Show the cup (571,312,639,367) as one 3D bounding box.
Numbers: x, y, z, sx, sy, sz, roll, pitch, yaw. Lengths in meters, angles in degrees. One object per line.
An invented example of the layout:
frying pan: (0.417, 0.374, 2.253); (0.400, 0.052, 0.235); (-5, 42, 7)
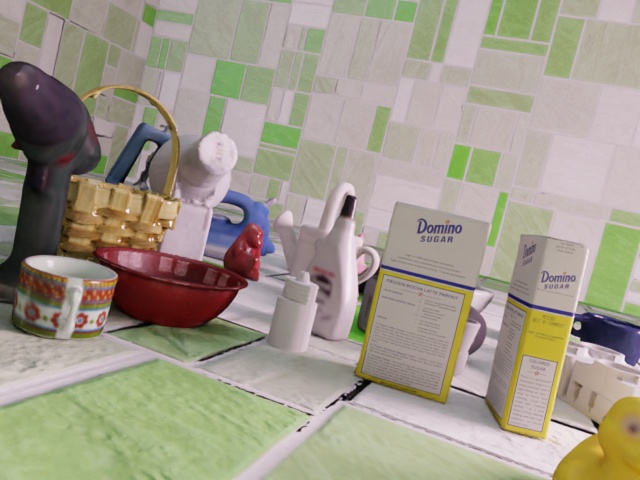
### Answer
cup: (0.392, 0.155, 0.803); (0.118, 0.095, 0.091); (14, 4, -4)

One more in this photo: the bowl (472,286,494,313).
bowl: (0.223, 0.107, 1.038); (0.167, 0.075, 0.167); (14, 4, -1)

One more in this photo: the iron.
iron: (-0.213, -0.043, 1.151); (0.258, 0.141, 0.119); (14, 4, 5)

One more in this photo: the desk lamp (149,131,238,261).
desk lamp: (-0.178, -0.047, 0.808); (0.118, 0.213, 0.202); (12, 4, -26)

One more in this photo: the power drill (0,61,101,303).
power drill: (-0.269, -0.049, 0.551); (0.076, 0.208, 0.229); (13, 4, -12)

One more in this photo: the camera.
camera: (0.145, 0.094, 0.763); (0.143, 0.101, 0.136); (12, 4, -27)

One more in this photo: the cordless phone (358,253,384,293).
cordless phone: (0.139, 0.022, 1.148); (0.094, 0.185, 0.148); (15, 4, 20)

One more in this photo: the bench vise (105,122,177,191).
bench vise: (-0.308, -0.088, 0.884); (0.208, 0.220, 0.121); (11, 5, -33)

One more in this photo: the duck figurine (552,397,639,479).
duck figurine: (0.197, 0.142, 0.368); (0.077, 0.086, 0.105); (14, 4, 6)

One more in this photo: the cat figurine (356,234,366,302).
cat figurine: (0.049, 0.044, 1.013); (0.067, 0.118, 0.128); (14, 4, 2)

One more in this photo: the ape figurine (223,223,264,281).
ape figurine: (-0.123, 0.017, 0.984); (0.076, 0.092, 0.078); (15, 4, 23)

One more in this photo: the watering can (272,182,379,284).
watering can: (0.007, 0.003, 0.884); (0.173, 0.194, 0.101); (14, 4, -1)

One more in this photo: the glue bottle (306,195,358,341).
glue bottle: (0.017, 0.030, 0.694); (0.077, 0.173, 0.037); (16, 5, 34)
